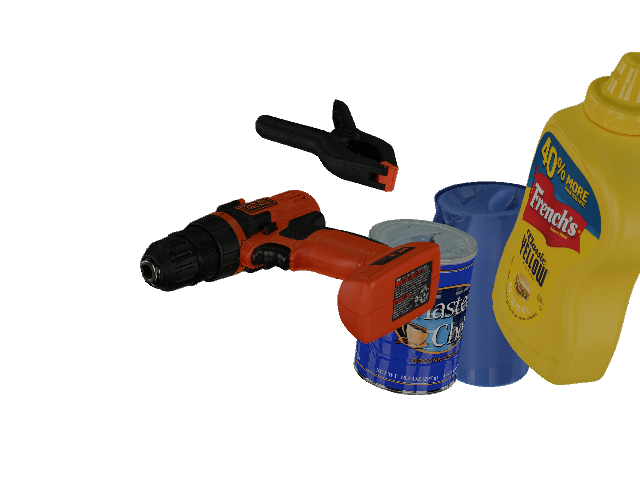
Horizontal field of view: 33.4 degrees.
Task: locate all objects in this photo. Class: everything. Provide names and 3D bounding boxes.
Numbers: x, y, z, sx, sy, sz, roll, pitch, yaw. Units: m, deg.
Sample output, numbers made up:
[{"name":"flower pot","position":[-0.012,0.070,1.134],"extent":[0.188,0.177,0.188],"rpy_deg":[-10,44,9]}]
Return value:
[{"name":"power drill","position":[-0.018,0.017,0.816],"extent":[0.188,0.057,0.184],"rpy_deg":[21,30,35]},{"name":"mustard bottle","position":[0.149,-0.016,0.594],"extent":[0.058,0.192,0.096],"rpy_deg":[-3,40,-16]},{"name":"clamp","position":[0.012,-0.100,1.125],"extent":[0.120,0.039,0.172],"rpy_deg":[-16,36,-24]},{"name":"coffee can","position":[0.090,0.062,1.025],"extent":[0.103,0.140,0.103],"rpy_deg":[5,21,-2]},{"name":"pitcher","position":[0.218,0.052,1.337],"extent":[0.149,0.243,0.145],"rpy_deg":[1,21,11]}]
